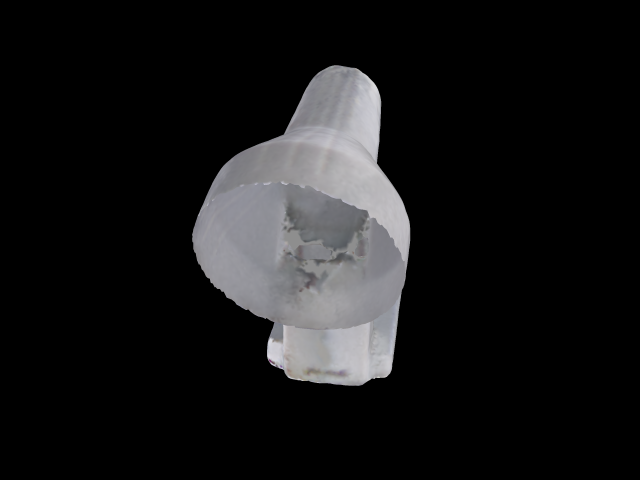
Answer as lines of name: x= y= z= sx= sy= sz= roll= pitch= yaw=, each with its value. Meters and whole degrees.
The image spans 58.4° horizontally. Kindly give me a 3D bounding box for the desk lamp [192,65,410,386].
desk lamp: x=0.004 y=0.001 z=0.400 sx=0.117 sy=0.214 sz=0.203 roll=6 pitch=32 yaw=9
